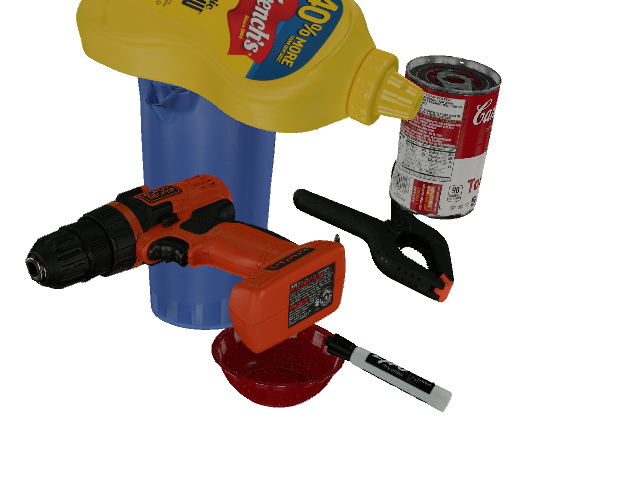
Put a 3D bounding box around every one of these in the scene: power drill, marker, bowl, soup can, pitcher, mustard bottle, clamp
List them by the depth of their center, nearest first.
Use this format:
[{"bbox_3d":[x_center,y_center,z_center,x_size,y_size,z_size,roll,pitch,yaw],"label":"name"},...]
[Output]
[{"bbox_3d":[-0.032,-0.111,0.595,0.192,0.096,0.058,25,-30,13],"label":"mustard bottle"},{"bbox_3d":[-0.091,0.014,0.771,0.188,0.057,0.184,25,35,34],"label":"power drill"},{"bbox_3d":[0.089,-0.075,0.777,0.068,0.102,0.068,5,29,-3],"label":"soup can"},{"bbox_3d":[0.057,0.114,0.934,0.121,0.020,0.020,26,8,17],"label":"marker"},{"bbox_3d":[-0.103,-0.046,1.033,0.149,0.243,0.145,-2,15,-16],"label":"pitcher"},{"bbox_3d":[0.075,-0.009,1.238,0.164,0.210,0.036,-13,-39,-26],"label":"clamp"},{"bbox_3d":[-0.051,0.154,1.291,0.162,0.055,0.162,3,25,-2],"label":"bowl"}]
